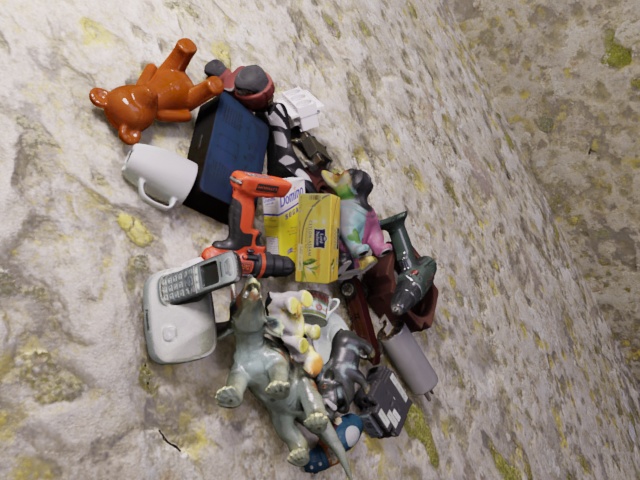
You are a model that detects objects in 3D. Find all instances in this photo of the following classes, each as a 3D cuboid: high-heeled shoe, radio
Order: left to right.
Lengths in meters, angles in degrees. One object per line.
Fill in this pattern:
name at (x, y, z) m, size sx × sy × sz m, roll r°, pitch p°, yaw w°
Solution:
radio at (-0.176, -0.151, 1.019) m, size 0.131 × 0.073 × 0.229 m, roll 30°, pitch 54°, yaw -38°
high-heeled shoe at (-0.058, -0.190, 1.161) m, size 0.249 × 0.086 × 0.145 m, roll 45°, pitch 58°, yaw 2°

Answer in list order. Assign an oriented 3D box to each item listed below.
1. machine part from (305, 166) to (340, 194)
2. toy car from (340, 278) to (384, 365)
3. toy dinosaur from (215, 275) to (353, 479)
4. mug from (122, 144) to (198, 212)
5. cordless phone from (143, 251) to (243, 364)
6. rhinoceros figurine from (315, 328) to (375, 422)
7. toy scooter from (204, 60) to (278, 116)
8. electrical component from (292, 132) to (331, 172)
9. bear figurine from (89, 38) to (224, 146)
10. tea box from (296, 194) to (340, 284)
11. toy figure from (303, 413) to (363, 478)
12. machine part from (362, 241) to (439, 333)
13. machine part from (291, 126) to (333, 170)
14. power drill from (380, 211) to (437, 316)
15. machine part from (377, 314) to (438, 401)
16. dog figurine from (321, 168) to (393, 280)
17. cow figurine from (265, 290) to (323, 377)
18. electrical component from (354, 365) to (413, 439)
machine part at (0.005, -0.089, 1.232) m, size 0.179 × 0.056 × 0.179 m, roll 26°, pitch 53°, yaw -40°
toy car at (0.090, 0.178, 1.189) m, size 0.089 × 0.053 × 0.202 m, roll 16°, pitch 58°, yaw -69°
toy dinosaur at (-0.067, 0.239, 0.910) m, size 0.404 × 0.131 × 0.192 m, roll 60°, pitch 10°, yaw -30°
mug at (-0.271, -0.102, 0.886) m, size 0.107 × 0.081 × 0.109 m, roll 27°, pitch 54°, yaw -26°
cordless phone at (-0.174, 0.100, 0.798) m, size 0.088 × 0.184 × 0.146 m, roll 14°, pitch 60°, yaw -52°
rhinoceros figurine at (0.039, 0.263, 1.044) m, size 0.112 × 0.073 × 0.190 m, roll 42°, pitch 52°, yaw -29°
toy scooter at (-0.148, -0.296, 1.094) m, size 0.075 × 0.184 × 0.135 m, roll -51°, pitch 141°, yaw -15°
electrical component at (-0.019, -0.198, 1.205) m, size 0.078 × 0.045 × 0.102 m, roll 22°, pitch 35°, yaw -59°
bear figurine at (-0.278, -0.251, 0.916) m, size 0.120 × 0.132 × 0.196 m, roll 55°, pitch 32°, yaw -8°
tea box at (-0.002, -0.003, 1.044) m, size 0.098 × 0.068 × 0.169 m, roll -7°, pitch 98°, yaw -77°
toy figure at (0.025, 0.378, 0.997) m, size 0.064 × 0.057 × 0.154 m, roll 48°, pitch 37°, yaw 12°
machine part at (0.202, 0.117, 1.335) m, size 0.201 × 0.087 × 0.201 m, roll 50°, pitch 40°, yaw -22°
machine part at (-0.020, -0.215, 1.286) m, size 0.138 × 0.039 × 0.084 m, roll 46°, pitch 45°, yaw -27°
power drill at (0.187, 0.043, 1.222) m, size 0.232 × 0.086 × 0.207 m, roll -24°, pitch 86°, yaw -54°
machine part at (0.205, 0.274, 1.255) m, size 0.243 × 0.079 × 0.079 m, roll 57°, pitch 37°, yaw -13°
dog figurine at (0.057, -0.044, 1.148) m, size 0.108 × 0.191 × 0.219 m, roll -1°, pitch 61°, yaw -37°
cow figurine at (-0.052, 0.174, 0.996) m, size 0.068 × 0.098 × 0.167 m, roll -28°, pitch 109°, yaw -49°
electrical component at (0.131, 0.350, 1.141) m, size 0.114 × 0.058 × 0.134 m, roll 57°, pitch 37°, yaw -8°
